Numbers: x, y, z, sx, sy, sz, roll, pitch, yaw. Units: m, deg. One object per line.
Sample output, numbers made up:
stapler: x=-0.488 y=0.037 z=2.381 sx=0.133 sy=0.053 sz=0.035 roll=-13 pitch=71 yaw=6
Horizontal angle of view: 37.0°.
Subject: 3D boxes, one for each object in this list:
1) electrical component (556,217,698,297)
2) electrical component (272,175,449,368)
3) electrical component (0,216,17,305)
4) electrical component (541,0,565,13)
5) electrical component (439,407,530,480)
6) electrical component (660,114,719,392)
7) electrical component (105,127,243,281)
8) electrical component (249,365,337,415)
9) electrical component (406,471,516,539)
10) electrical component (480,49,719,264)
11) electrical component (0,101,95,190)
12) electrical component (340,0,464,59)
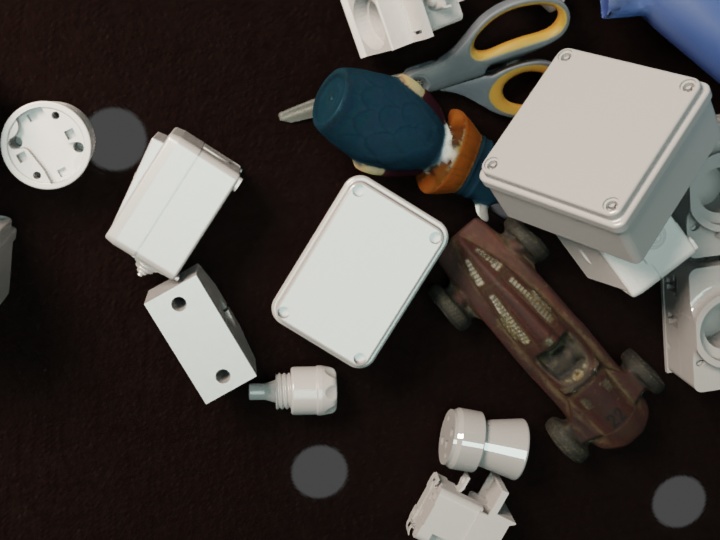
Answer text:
electrical component: x=0.176 y=-0.024 z=0.725 sx=0.061 sy=0.096 sz=0.061 roll=-38 pitch=103 yaw=3
electrical component: x=0.000 y=0.000 z=0.724 sx=0.078 sy=0.057 sz=0.113 roll=32 pitch=97 yaw=-3
electrical component: x=-0.281 y=-0.002 z=0.670 sx=0.109 sy=0.108 sz=0.056 roll=7 pitch=104 yaw=-8
electrical component: x=0.109 y=-0.196 z=0.709 sx=0.062 sy=0.048 sz=0.048 roll=35 pitch=96 yaw=-22
electrical component: x=0.089 y=0.124 z=0.773 sx=0.055 sy=0.045 sz=0.045 roll=11 pitch=100 yaw=-9
electrical component: x=0.273 y=-0.015 z=0.757 sx=0.105 sy=0.060 sz=0.186 roll=-8 pitch=103 yaw=-5
electrical component: x=-0.127 y=-0.041 z=0.703 sx=0.061 sy=0.061 sz=0.096 roll=32 pitch=97 yaw=-12
electrical component: x=-0.047 y=0.085 z=0.754 sx=0.061 sy=0.035 sz=0.035 roll=-1 pitch=102 yaw=-4
electrical component: x=0.072 y=0.183 z=0.786 sx=0.064 sy=0.042 sz=0.081 roll=27 pitch=97 yaw=-8
electrical component: x=0.151 y=-0.074 z=0.676 sx=0.108 sy=0.109 sz=0.056 roll=-55 pitch=139 yaw=-11
electrical component: x=-0.199 y=-0.082 z=0.693 sx=0.055 sy=0.047 sz=0.055 roll=-1 pitch=102 yaw=-7
electrical component: x=0.016 y=-0.205 z=0.683 sx=0.063 sy=0.079 sz=0.121 roll=-26 pitch=105 yaw=-23
